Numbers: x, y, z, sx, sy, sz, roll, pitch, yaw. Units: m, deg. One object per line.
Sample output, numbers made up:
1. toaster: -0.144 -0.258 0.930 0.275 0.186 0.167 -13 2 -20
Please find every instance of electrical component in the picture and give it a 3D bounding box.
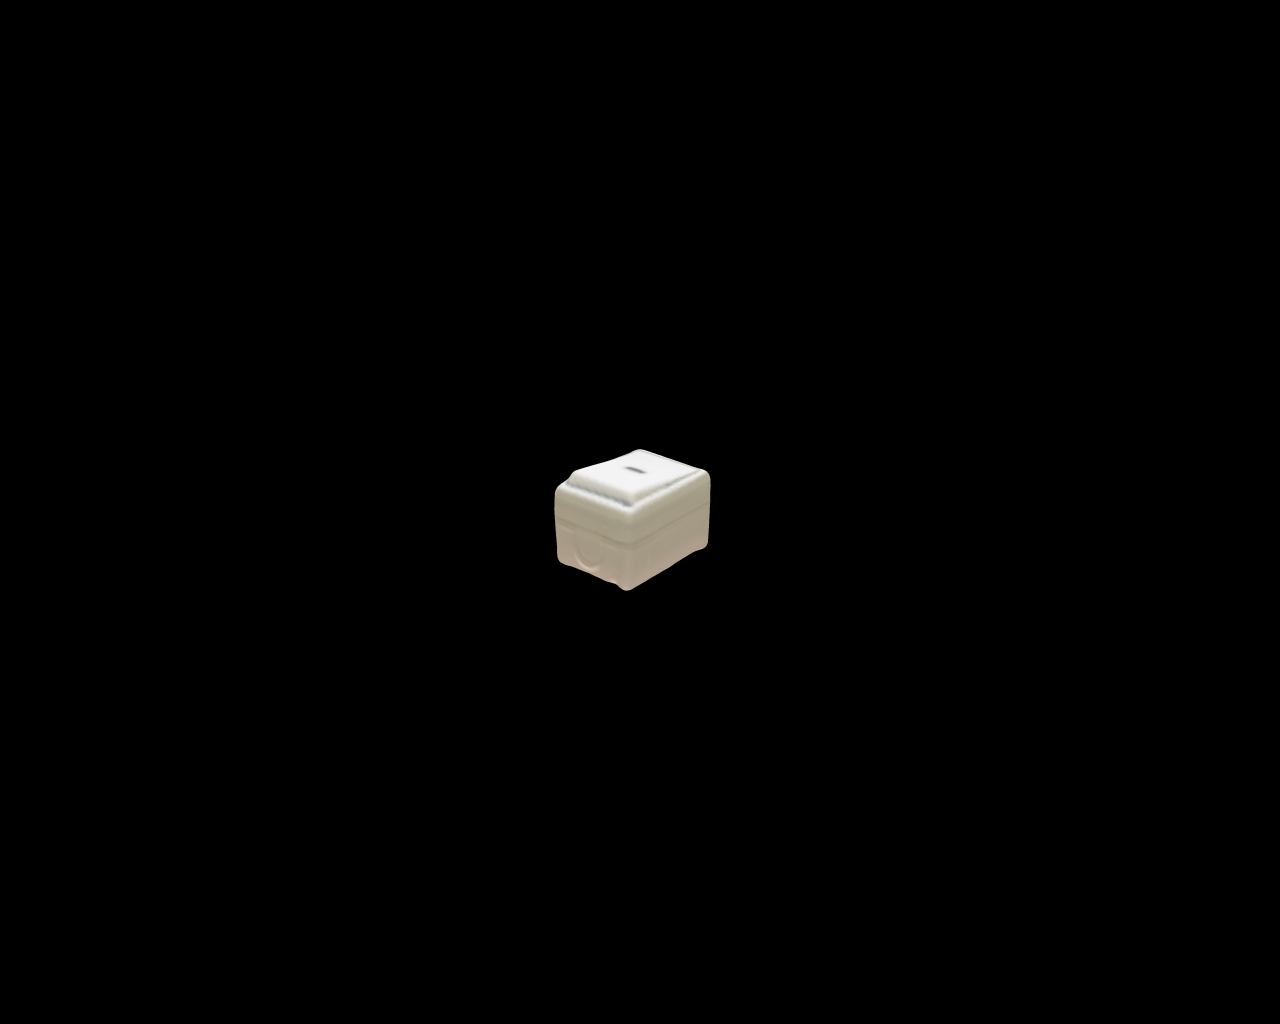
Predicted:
1. electrical component: 0.001 -0.003 0.650 0.062 0.061 0.096 21 33 36
